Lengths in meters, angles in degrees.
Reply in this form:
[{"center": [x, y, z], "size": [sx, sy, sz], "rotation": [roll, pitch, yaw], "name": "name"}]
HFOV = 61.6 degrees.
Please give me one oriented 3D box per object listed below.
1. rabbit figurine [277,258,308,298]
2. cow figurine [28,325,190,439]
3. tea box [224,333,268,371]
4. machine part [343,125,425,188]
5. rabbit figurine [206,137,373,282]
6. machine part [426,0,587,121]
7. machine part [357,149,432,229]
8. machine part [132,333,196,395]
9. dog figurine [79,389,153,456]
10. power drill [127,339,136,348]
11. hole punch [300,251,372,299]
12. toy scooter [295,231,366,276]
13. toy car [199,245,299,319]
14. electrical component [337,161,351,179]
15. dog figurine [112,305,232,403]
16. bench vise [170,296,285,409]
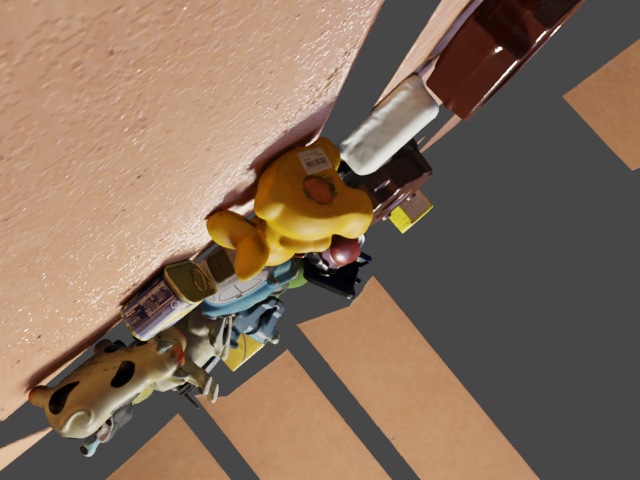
[{"center": [-0.107, 0.071, 1.135], "size": [0.170, 0.121, 0.159], "rotation": [-20, 155, 17], "name": "rabbit figurine"}, {"center": [-0.260, 0.177, 0.703], "size": [0.127, 0.085, 0.195], "rotation": [7, -146, 45], "name": "cow figurine"}, {"center": [-0.200, 0.183, 1.163], "size": [0.098, 0.169, 0.068], "rotation": [-42, 179, 7], "name": "tea box"}, {"center": [0.098, -0.141, 1.006], "size": [0.243, 0.079, 0.079], "rotation": [-43, 177, 26], "name": "machine part"}, {"center": [-0.043, -0.014, 0.625], "size": [0.162, 0.122, 0.173], "rotation": [-33, 175, -33], "name": "rabbit figurine"}, {"center": [0.246, -0.268, 0.710], "size": [0.201, 0.087, 0.201], "rotation": [-43, 174, -24], "name": "machine part"}, {"center": [0.117, -0.083, 0.942], "size": [0.179, 0.056, 0.179], "rotation": [-36, 170, -8], "name": "machine part"}, {"center": [-0.258, 0.200, 0.904], "size": [0.039, 0.139, 0.084], "rotation": [-40, 178, 3], "name": "machine part"}, {"center": [-0.423, 0.324, 1.122], "size": [0.191, 0.108, 0.219], "rotation": [-44, -179, 22], "name": "dog figurine"}, {"center": [-0.331, 0.221, 1.054], "size": [0.232, 0.086, 0.207], "rotation": [-42, 171, -21], "name": "power drill"}, {"center": [0.032, 0.040, 1.032], "size": [0.116, 0.142, 0.092], "rotation": [-100, -149, -75], "name": "hole punch"}, {"center": [-0.002, -0.003, 0.867], "size": [0.075, 0.183, 0.135], "rotation": [11, -121, 42], "name": "toy scooter"}, {"center": [-0.121, 0.041, 0.768], "size": [0.162, 0.109, 0.103], "rotation": [-28, 161, 1], "name": "toy car"}, {"center": [-0.018, -0.075, 0.763], "size": [0.119, 0.048, 0.075], "rotation": [-43, 176, 12], "name": "electrical component"}, {"center": [-0.243, 0.158, 0.827], "size": [0.121, 0.191, 0.172], "rotation": [95, 6, -54], "name": "dog figurine"}, {"center": [-0.183, 0.181, 0.993], "size": [0.240, 0.129, 0.223], "rotation": [-53, 144, -7], "name": "bench vise"}]
